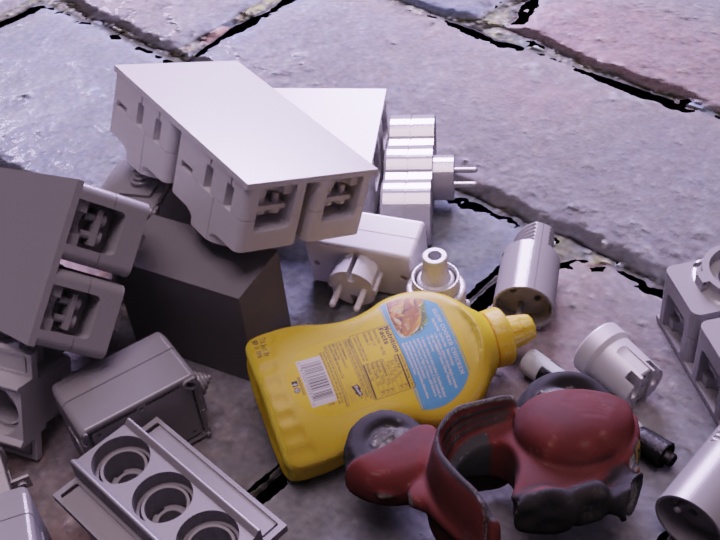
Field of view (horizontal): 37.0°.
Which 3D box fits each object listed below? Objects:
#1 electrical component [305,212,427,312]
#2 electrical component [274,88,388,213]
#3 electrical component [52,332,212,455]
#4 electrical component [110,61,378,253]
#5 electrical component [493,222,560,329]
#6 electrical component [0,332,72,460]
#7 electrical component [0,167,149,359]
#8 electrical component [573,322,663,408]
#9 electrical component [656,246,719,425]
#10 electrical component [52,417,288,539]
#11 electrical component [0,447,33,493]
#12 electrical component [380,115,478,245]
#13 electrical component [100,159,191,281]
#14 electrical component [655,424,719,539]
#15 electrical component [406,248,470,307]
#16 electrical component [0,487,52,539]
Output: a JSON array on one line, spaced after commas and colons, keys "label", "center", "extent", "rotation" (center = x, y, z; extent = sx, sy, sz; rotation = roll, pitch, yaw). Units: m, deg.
[{"label": "electrical component", "center": [0.000, 0.000, 0.797], "extent": [0.083, 0.047, 0.075], "rotation": [10, 52, 17]}, {"label": "electrical component", "center": [-0.074, -0.098, 0.901], "extent": [0.186, 0.060, 0.105], "rotation": [2, 43, 9]}, {"label": "electrical component", "center": [-0.145, 0.087, 0.708], "extent": [0.096, 0.061, 0.061], "rotation": [-28, 46, -22]}, {"label": "electrical component", "center": [-0.090, -0.084, 0.771], "extent": [0.105, 0.060, 0.186], "rotation": [-11, 38, -38]}, {"label": "electrical component", "center": [0.124, 0.000, 0.785], "extent": [0.043, 0.043, 0.081], "rotation": [5, 44, 12]}, {"label": "electrical component", "center": [-0.263, 0.074, 0.734], "extent": [0.121, 0.078, 0.063], "rotation": [12, 24, 19]}, {"label": "electrical component", "center": [-0.218, -0.009, 0.744], "extent": [0.186, 0.060, 0.105], "rotation": [12, 85, 53]}, {"label": "electrical component", "center": [0.172, 0.064, 0.714], "extent": [0.040, 0.040, 0.046], "rotation": [-28, 53, -22]}, {"label": "electrical component", "center": [0.310, 0.030, 0.718], "extent": [0.186, 0.060, 0.105], "rotation": [-11, 43, -5]}, {"label": "electrical component", "center": [-0.111, 0.151, 0.635], "extent": [0.121, 0.063, 0.079], "rotation": [31, 54, 34]}, {"label": "electrical component", "center": [-0.243, 0.138, 0.678], "extent": [0.066, 0.048, 0.055], "rotation": [-21, 52, -16]}, {"label": "electrical component", "center": [0.058, -0.075, 0.867], "extent": [0.074, 0.052, 0.138], "rotation": [0, 43, 7]}, {"label": "electrical component", "center": [-0.167, -0.040, 0.823], "extent": [0.061, 0.096, 0.061], "rotation": [6, 44, 14]}, {"label": "electrical component", "center": [0.216, 0.125, 0.639], "extent": [0.043, 0.043, 0.081], "rotation": [29, 53, 32]}, {"label": "electrical component", "center": [0.054, 0.012, 0.765], "extent": [0.048, 0.062, 0.048], "rotation": [-3, 43, 3]}, {"label": "electrical component", "center": [-0.229, 0.174, 0.624], "extent": [0.096, 0.061, 0.061], "rotation": [-17, 43, -11]}]
